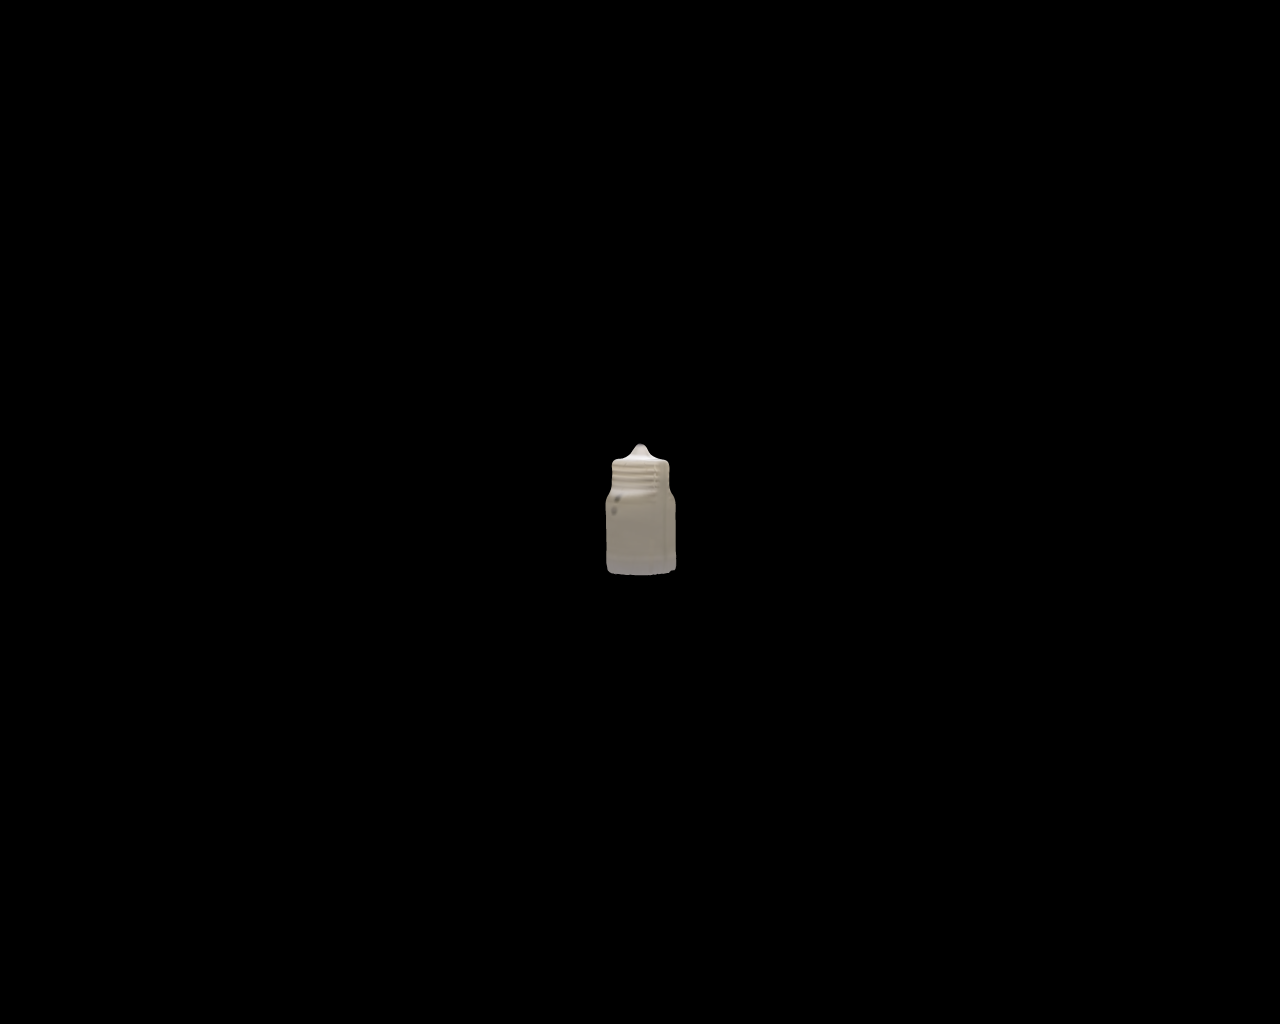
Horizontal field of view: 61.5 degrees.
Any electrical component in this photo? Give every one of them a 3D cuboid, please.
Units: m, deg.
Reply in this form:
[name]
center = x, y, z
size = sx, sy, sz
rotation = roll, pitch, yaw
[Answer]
[electrical component]
center = 0.001, -0.003, 0.650
size = 0.043, 0.081, 0.043
rotation = 0, 4, 0
